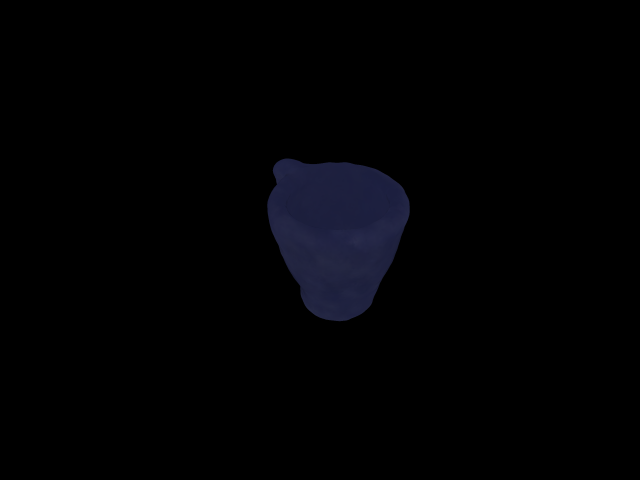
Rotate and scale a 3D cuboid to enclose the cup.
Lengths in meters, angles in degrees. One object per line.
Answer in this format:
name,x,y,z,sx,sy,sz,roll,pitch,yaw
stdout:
cup,0.004,0.001,0.400,0.092,0.095,0.117,-25,44,-28
